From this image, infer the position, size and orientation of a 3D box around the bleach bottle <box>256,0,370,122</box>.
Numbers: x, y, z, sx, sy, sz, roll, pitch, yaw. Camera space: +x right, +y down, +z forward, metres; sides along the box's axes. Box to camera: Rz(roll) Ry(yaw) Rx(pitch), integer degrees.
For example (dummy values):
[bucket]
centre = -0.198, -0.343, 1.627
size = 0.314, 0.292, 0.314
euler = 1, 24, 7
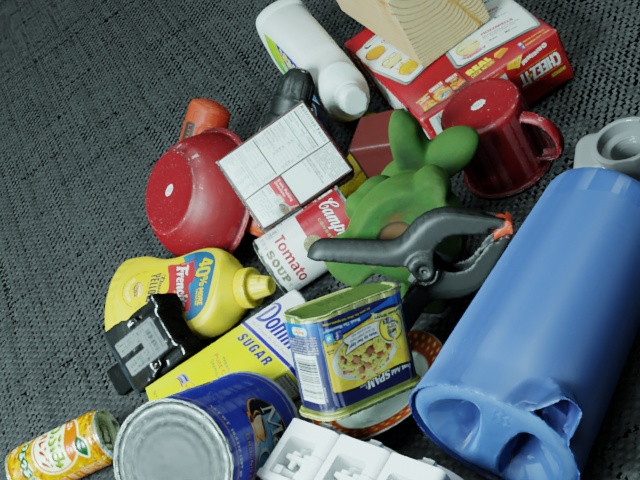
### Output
[bleach bottle]
centre = -0.001, -0.199, 1.206
size = 0.068, 0.102, 0.251
euler = -31, 29, -2

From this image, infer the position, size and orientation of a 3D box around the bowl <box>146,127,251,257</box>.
[bowl]
centre = -0.141, -0.048, 1.153
size = 0.162, 0.055, 0.162
euler = -12, 74, 47

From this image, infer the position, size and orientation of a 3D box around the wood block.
[wood block]
centre = 0.081, -0.277, 1.148
size = 0.090, 0.090, 0.206
euler = -37, 36, -3

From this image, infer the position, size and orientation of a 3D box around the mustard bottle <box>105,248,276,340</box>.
[mustard bottle]
centre = -0.130, 0.057, 1.099
size = 0.192, 0.058, 0.096
euler = -8, 56, 29

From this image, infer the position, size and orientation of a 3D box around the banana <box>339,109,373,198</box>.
[banana]
centre = 0.029, -0.069, 1.132
size = 0.070, 0.037, 0.197
euler = -13, 39, 54

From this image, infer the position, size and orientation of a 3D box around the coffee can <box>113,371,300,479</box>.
[coffee can]
centre = -0.087, 0.167, 0.864
size = 0.103, 0.140, 0.103
euler = 1, 92, 20

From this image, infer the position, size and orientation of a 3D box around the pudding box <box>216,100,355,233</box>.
[pudding box]
centre = -0.035, -0.073, 1.082
size = 0.113, 0.039, 0.090
euler = -34, 82, 0

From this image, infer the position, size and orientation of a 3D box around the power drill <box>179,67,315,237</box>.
[power drill]
centre = -0.085, -0.109, 1.185
size = 0.188, 0.057, 0.184
euler = 21, 96, 51

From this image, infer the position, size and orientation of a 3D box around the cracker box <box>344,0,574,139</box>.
[cracker box]
centre = 0.144, -0.194, 1.145
size = 0.164, 0.072, 0.214
euler = -34, 37, 0

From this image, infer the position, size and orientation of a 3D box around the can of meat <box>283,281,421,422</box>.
[can of meat]
centre = 0.025, 0.086, 0.849
size = 0.101, 0.084, 0.058
euler = -18, 12, -33

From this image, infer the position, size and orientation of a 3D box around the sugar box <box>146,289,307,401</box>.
[sugar box]
centre = -0.071, 0.127, 0.995
size = 0.176, 0.048, 0.093
euler = -36, 38, 1

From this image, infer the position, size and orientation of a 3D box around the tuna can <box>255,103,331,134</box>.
[tuna can]
centre = -0.033, -0.120, 1.229
size = 0.086, 0.033, 0.086
euler = -20, 41, 18

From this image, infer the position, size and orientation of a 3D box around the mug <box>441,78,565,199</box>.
[mug]
centre = 0.175, -0.099, 1.014
size = 0.117, 0.081, 0.093
euler = 9, 56, 42

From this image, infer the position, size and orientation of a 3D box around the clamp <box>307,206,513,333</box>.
[clamp]
centre = 0.087, 0.031, 0.892
size = 0.172, 0.120, 0.039
euler = -18, 22, 18

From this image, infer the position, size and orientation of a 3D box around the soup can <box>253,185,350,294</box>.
[soup can]
centre = -0.007, 0.001, 1.056
size = 0.102, 0.068, 0.068
euler = -33, 38, 2

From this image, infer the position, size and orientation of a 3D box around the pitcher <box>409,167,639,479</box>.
[pitcher]
centre = 0.174, 0.064, 0.825
size = 0.149, 0.145, 0.242
euler = 16, 56, 31

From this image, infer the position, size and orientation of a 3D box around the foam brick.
[foam brick]
centre = 0.073, -0.086, 1.080
size = 0.051, 0.078, 0.053
euler = -9, 45, 32
